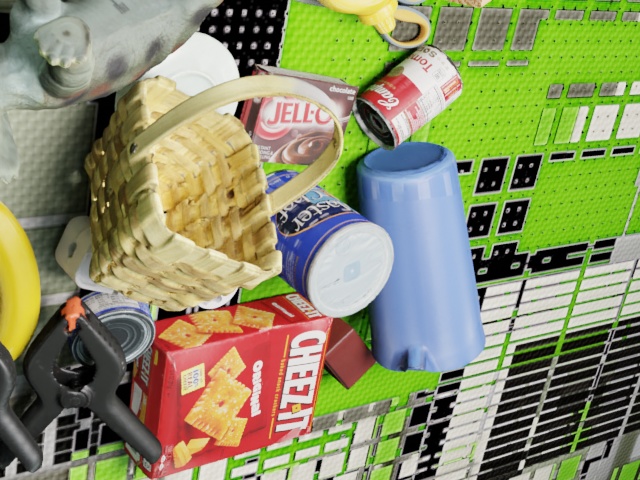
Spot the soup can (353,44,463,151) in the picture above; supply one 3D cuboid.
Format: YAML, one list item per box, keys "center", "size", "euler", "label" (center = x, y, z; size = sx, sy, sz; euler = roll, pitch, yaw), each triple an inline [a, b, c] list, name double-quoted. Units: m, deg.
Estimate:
- center: [0.093, -0.151, 1.128]
  size: [0.102, 0.069, 0.068]
  euler: [-39, 134, -14]
  label: "soup can"

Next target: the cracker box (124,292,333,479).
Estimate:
- center: [-0.098, 0.156, 1.161]
  size: [0.213, 0.072, 0.164]
  euler: [-9, 122, -36]
  label: "cracker box"

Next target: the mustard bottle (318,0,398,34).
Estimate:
- center: [0.024, -0.270, 0.992]
  size: [0.096, 0.058, 0.191]
  euler: [-46, 129, -14]
  label: "mustard bottle"

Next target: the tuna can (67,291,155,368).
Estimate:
- center: [-0.205, 0.087, 1.041]
  size: [0.086, 0.034, 0.086]
  euler: [-16, 138, -15]
  label: "tuna can"

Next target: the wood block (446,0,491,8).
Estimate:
- center: [0.170, -0.309, 1.034]
  size: [0.205, 0.091, 0.090]
  euler: [-39, 136, -39]
  label: "wood block"

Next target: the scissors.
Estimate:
- center: [0.049, -0.252, 1.068]
  size: [0.201, 0.016, 0.096]
  euler: [17, 103, -44]
  label: "scissors"

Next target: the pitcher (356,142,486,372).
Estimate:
- center: [0.110, 0.014, 1.199]
  size: [0.144, 0.149, 0.243]
  euler: [-21, 117, -23]
  label: "pitcher"

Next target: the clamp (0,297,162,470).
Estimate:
- center: [-0.223, 0.146, 1.023]
  size: [0.164, 0.036, 0.210]
  euler: [5, 124, -15]
  label: "clamp"

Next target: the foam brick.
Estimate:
- center: [0.021, 0.128, 1.253]
  size: [0.051, 0.053, 0.078]
  euler: [-44, 136, -8]
  label: "foam brick"

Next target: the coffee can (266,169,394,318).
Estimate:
- center: [-0.007, 0.001, 1.089]
  size: [0.102, 0.140, 0.103]
  euler: [-20, 126, -29]
  label: "coffee can"

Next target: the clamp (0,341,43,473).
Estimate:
- center: [-0.327, 0.147, 0.978]
  size: [0.120, 0.039, 0.171]
  euler: [-8, 114, -7]
  label: "clamp"

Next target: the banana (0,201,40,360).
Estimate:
- center: [-0.286, 0.040, 0.962]
  size: [0.069, 0.037, 0.198]
  euler: [-11, 122, -34]
  label: "banana"

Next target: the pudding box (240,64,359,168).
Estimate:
- center: [-0.025, -0.123, 1.070]
  size: [0.113, 0.039, 0.090]
  euler: [1, 115, -39]
  label: "pudding box"
